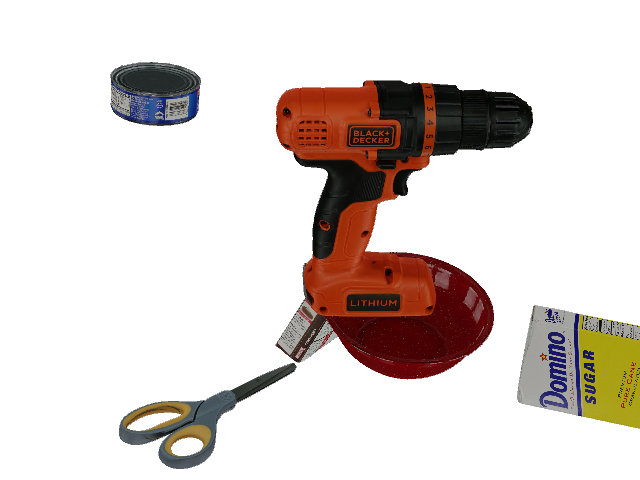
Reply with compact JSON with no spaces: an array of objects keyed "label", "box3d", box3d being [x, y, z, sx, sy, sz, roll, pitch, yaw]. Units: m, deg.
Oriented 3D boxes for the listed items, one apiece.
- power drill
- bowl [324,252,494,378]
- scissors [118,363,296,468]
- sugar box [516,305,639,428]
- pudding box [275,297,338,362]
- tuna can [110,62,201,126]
[{"label":"power drill","box3d":[0.058,-0.031,0.801,0.184,0.188,0.057,1,33,-2]},{"label":"bowl","box3d":[0.079,0.080,1.008,0.162,0.055,0.162,3,37,-2]},{"label":"scissors","box3d":[-0.086,0.162,0.993,0.201,0.016,0.096,-11,33,-30]},{"label":"sugar box","box3d":[0.281,0.126,1.013,0.176,0.093,0.048,9,22,10]},{"label":"pudding box","box3d":[0.008,0.085,1.246,0.039,0.090,0.113,39,33,14]},{"label":"tuna can","box3d":[-0.159,-0.141,1.026,0.086,0.034,0.086,5,28,-3]}]
